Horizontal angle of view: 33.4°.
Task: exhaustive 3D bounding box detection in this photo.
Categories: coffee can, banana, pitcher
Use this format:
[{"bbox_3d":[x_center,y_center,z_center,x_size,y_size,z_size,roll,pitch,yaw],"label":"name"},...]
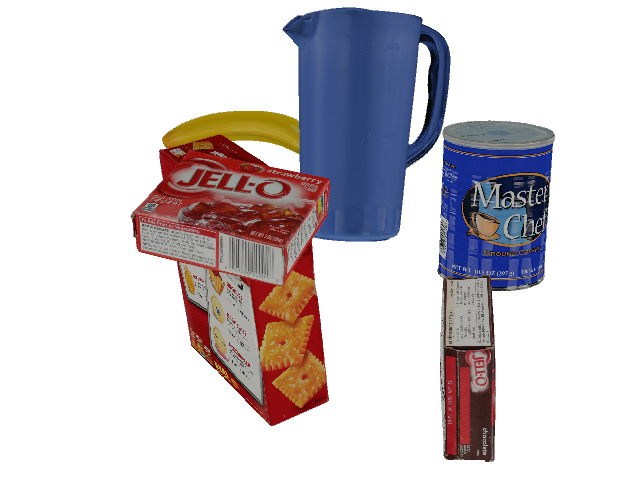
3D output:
[{"bbox_3d":[0.164,-0.035,1.009,0.103,0.140,0.103,0,17,0],"label":"coffee can"},{"bbox_3d":[-0.093,-0.131,1.301,0.198,0.037,0.069,7,41,15],"label":"banana"},{"bbox_3d":[0.047,-0.124,1.145,0.149,0.243,0.144,5,8,23],"label":"pitcher"}]

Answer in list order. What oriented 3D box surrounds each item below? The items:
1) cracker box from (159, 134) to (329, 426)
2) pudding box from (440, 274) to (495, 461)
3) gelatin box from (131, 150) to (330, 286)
[{"bbox_3d":[-0.067,0.031,0.951,0.072,0.214,0.164,-19,31,-25],"label":"cracker box"},{"bbox_3d":[0.104,0.087,0.752,0.039,0.090,0.113,0,24,5],"label":"pudding box"},{"bbox_3d":[-0.048,-0.015,0.589,0.089,0.030,0.073,13,36,15],"label":"gelatin box"}]
